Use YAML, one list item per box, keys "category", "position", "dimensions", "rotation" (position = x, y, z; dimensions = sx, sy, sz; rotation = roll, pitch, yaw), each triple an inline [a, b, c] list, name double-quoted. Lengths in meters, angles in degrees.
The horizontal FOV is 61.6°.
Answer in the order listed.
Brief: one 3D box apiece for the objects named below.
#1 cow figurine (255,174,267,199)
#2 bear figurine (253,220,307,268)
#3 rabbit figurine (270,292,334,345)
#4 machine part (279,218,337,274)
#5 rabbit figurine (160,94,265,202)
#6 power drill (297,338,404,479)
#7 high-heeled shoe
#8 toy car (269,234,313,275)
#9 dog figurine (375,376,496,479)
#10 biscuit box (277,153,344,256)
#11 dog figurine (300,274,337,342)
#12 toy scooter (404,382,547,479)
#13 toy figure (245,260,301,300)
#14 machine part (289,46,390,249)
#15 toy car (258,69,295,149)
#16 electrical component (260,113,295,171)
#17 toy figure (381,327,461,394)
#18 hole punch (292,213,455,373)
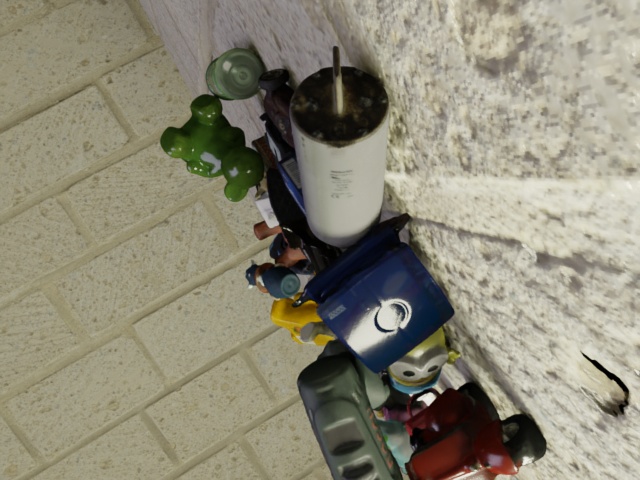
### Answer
- category: "cow figurine"
  position: [-0.092, -0.098, 1.097]
  dimensions: [0.194, 0.085, 0.127]
  rotation: [73, 171, -52]
- category: "bear figurine"
  position: [-0.038, 0.005, 0.980]
  dimensions: [0.120, 0.132, 0.196]
  rotation: [57, 180, -18]
- category: "rabbit figurine"
  position: [0.006, 0.105, 1.028]
  dimensions: [0.162, 0.173, 0.121]
  rotation: [-13, 131, 44]
- category: "machine part"
  position: [-0.005, 0.016, 0.659]
  dimensions: [0.084, 0.039, 0.139]
  rotation: [59, 172, -35]
- category: "rabbit figurine"
  position: [-0.157, -0.128, 0.884]
  dimensions: [0.170, 0.121, 0.159]
  rotation: [37, 165, 32]
- category: "power drill"
  position: [0.043, 0.213, 0.591]
  dimensions: [0.207, 0.086, 0.231]
  rotation: [-68, -44, -72]
- category: "high-heeled shoe"
  position: [-0.002, -0.003, 0.866]
  dimensions: [0.249, 0.086, 0.145]
  rotation: [55, 174, 13]
- category: "toy car"
  position: [-0.030, 0.026, 1.166]
  dimensions: [0.102, 0.109, 0.162]
  rotation: [36, 177, -38]
- category: "dog figurine"
  position: [0.183, 0.326, 0.882]
  dimensions: [0.219, 0.191, 0.108]
  rotation: [20, 155, 18]
- category: "biscuit box"
  position: [0.020, -0.031, 0.684]
  dimensions: [0.203, 0.059, 0.062]
  rotation: [56, 172, 28]
- category: "dog figurine"
  position: [0.091, 0.113, 0.767]
  dimensions: [0.190, 0.121, 0.172]
  rotation: [27, 159, -34]
- category: "toy scooter"
  position: [0.139, 0.216, 0.560]
  dimensions: [0.075, 0.135, 0.184]
  rotation: [58, 174, 1]
- category: "toy figure"
  position: [-0.093, 0.075, 1.013]
  dimensions: [0.057, 0.064, 0.155]
  rotation: [40, 164, -29]
- category: "machine part"
  position: [0.019, -0.062, 0.466]
  dimensions: [0.079, 0.079, 0.243]
  rotation: [57, 168, 24]
- category: "toy car"
  position: [-0.018, -0.127, 0.608]
  dimensions: [0.202, 0.053, 0.089]
  rotation: [53, 168, 48]
- category: "electrical component"
  position: [-0.043, -0.130, 0.770]
  dimensions: [0.075, 0.048, 0.119]
  rotation: [57, 173, 23]
- category: "toy figure"
  position: [0.112, 0.140, 0.666]
  dimensions: [0.089, 0.082, 0.180]
  rotation: [54, 174, 25]
- category: "hole punch"
  position: [0.059, 0.059, 0.529]
  dimensions: [0.092, 0.142, 0.115]
  rotation: [57, -173, 34]
